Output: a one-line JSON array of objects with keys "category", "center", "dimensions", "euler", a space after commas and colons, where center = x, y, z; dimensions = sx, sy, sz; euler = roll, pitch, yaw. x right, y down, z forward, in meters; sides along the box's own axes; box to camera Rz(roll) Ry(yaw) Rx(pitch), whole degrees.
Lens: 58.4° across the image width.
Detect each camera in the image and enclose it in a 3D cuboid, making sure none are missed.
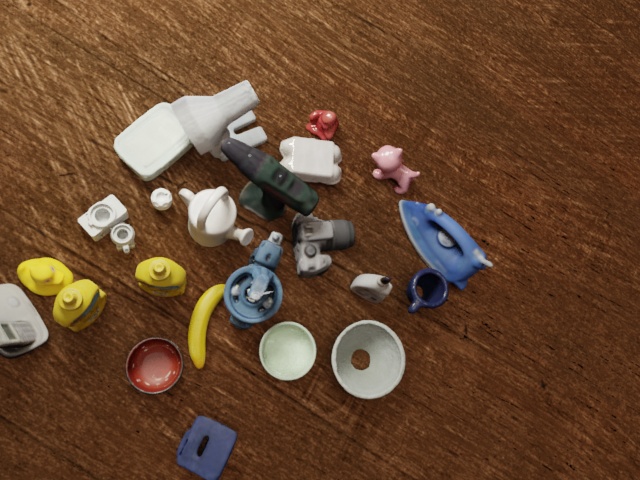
[{"category": "camera", "center": [0.012, 0.005, 1.289], "dimensions": [0.137, 0.100, 0.143], "euler": [-4, 78, -14]}]

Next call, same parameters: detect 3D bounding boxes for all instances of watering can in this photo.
[{"category": "watering can", "center": [-0.218, -0.052, 1.199], "dimensions": [0.173, 0.194, 0.101], "euler": [16, 74, -9]}]

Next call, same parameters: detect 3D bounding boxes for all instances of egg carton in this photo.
[{"category": "egg carton", "center": [-0.022, -0.184, 1.341], "dimensions": [0.150, 0.069, 0.107], "euler": [5, 76, -12]}]

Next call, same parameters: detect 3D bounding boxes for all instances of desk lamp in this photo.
[{"category": "desk lamp", "center": [-0.213, -0.257, 1.238], "dimensions": [0.203, 0.213, 0.118], "euler": [-29, 85, -18]}]

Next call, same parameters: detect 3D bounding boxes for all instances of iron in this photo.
[{"category": "iron", "center": [0.292, -0.012, 1.337], "dimensions": [0.119, 0.141, 0.258], "euler": [-42, 89, -18]}]

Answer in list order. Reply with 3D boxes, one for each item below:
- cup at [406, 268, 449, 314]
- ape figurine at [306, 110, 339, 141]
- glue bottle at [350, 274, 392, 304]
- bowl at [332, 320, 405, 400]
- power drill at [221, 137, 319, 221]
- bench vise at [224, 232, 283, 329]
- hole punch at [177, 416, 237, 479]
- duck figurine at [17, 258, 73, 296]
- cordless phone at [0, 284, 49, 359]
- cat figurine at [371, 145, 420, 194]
[{"category": "cup", "center": [0.229, 0.127, 1.314], "dimensions": [0.092, 0.095, 0.118], "euler": [41, 72, -1]}, {"category": "ape figurine", "center": [0.014, -0.279, 1.360], "dimensions": [0.076, 0.092, 0.078], "euler": [-14, 80, -16]}, {"category": "glue bottle", "center": [0.124, 0.100, 1.254], "dimensions": [0.078, 0.173, 0.037], "euler": [31, 72, -4]}, {"category": "bowl", "center": [0.099, 0.264, 1.261], "dimensions": [0.168, 0.074, 0.167], "euler": [3, 76, -12]}, {"category": "power drill", "center": [-0.117, -0.117, 1.230], "dimensions": [0.230, 0.208, 0.076], "euler": [30, 72, -5]}, {"category": "bench vise", "center": [-0.132, 0.073, 1.176], "dimensions": [0.121, 0.219, 0.207], "euler": [5, 76, -12]}, {"category": "hole punch", "center": [-0.227, 0.416, 1.141], "dimensions": [0.101, 0.091, 0.109], "euler": [26, 73, -6]}, {"category": "duck figurine", "center": [-0.556, 0.069, 1.148], "dimensions": [0.104, 0.086, 0.077], "euler": [18, 74, -8]}, {"category": "cordless phone", "center": [-0.594, 0.147, 1.068], "dimensions": [0.094, 0.185, 0.147], "euler": [-36, 87, -18]}, {"category": "cat figurine", "center": [0.179, -0.177, 1.362], "dimensions": [0.128, 0.117, 0.067], "euler": [30, 72, -5]}]
